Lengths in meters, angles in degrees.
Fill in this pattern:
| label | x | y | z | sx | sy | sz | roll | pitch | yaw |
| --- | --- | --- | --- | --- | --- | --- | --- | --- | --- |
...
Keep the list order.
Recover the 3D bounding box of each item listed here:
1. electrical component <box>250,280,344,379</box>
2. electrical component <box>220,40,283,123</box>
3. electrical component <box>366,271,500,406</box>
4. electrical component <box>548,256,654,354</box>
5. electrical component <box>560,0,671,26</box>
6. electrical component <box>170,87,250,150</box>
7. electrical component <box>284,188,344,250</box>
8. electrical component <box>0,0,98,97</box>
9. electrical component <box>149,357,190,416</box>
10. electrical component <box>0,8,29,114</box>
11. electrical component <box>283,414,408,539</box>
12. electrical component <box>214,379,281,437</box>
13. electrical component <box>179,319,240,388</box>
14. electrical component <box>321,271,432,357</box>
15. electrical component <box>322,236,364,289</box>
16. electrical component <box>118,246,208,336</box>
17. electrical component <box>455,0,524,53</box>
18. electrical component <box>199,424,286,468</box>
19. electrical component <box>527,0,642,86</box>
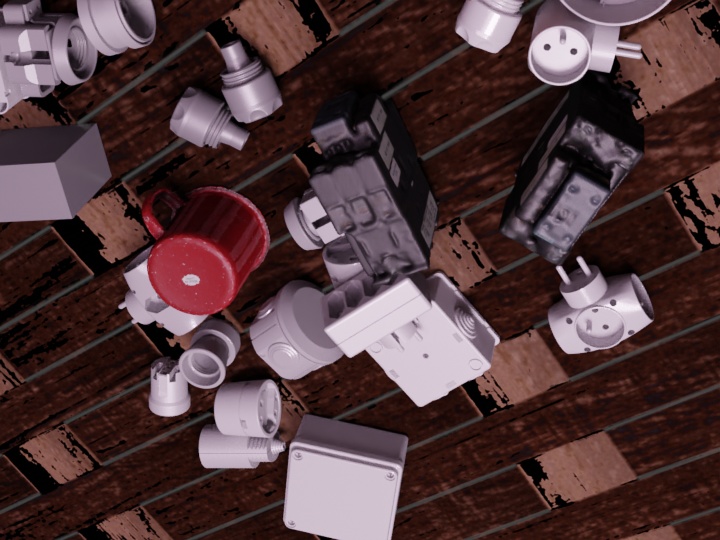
| label | x | y | z | sx | sy | sz | roll | pitch | yaw |
| --- | --- | --- | --- | --- | --- | --- | --- | --- | --- |
| electrical component | -0.054 | 0.054 | 0.957 | 0.051 | 0.080 | 0.080 | -34 | 108 | 34 |
| electrical component | -0.092 | -0.153 | 0.863 | 0.043 | 0.043 | 0.062 | -14 | 115 | 21 |
| electrical component | 0.062 | 0.063 | 0.952 | 0.100 | 0.048 | 0.099 | -34 | 108 | 28 |
| electrical component | 0.193 | 0.023 | 0.898 | 0.077 | 0.044 | 0.079 | -25 | 112 | 25 |
| electrical component | 0.177 | -0.226 | 0.742 | 0.099 | 0.064 | 0.099 | 6 | 121 | 10 |
| electrical component | -0.123 | -0.121 | 0.890 | 0.062 | 0.043 | 0.043 | 27 | 123 | -5 |
| electrical component | -0.030 | -0.047 | 0.910 | 0.055 | 0.048 | 0.066 | -27 | 111 | 18 |
| electrical component | -0.252 | -0.180 | 0.877 | 0.057 | 0.058 | 0.078 | 4 | 120 | 14 |
| electrical component | -0.186 | 0.113 | 1.047 | 0.040 | 0.040 | 0.046 | 8 | 116 | 9 |
| electrical component | -0.337 | -0.176 | 0.899 | 0.113 | 0.057 | 0.078 | 3 | 121 | 12 |
| electrical component | -0.014 | 0.206 | 1.051 | 0.109 | 0.056 | 0.108 | 11 | 122 | 7 |
| electrical component | -0.108 | 0.133 | 1.032 | 0.047 | 0.055 | 0.055 | -3 | 119 | 20 |
| electrical component | -0.139 | 0.077 | 1.004 | 0.045 | 0.055 | 0.045 | 6 | 121 | 10 |
| electrical component | 0.023 | 0.040 | 0.893 | 0.083 | 0.047 | 0.075 | -32 | 121 | 14 |
| electrical component | 0.000 | 0.000 | 0.926 | 0.055 | 0.055 | 0.047 | -5 | 122 | 16 |
| electrical component | -0.189 | 0.025 | 0.993 | 0.079 | 0.043 | 0.077 | -29 | 110 | 27 |
| electrical component | 0.100 | -0.195 | 0.791 | 0.043 | 0.043 | 0.062 | 25 | 122 | -2 |
| electrical component | -0.113 | 0.174 | 1.063 | 0.081 | 0.043 | 0.043 | -3 | 119 | 15 |
| electrical component | 0.163 | -0.164 | 0.775 | 0.079 | 0.077 | 0.043 | 11 | 122 | 7 |
